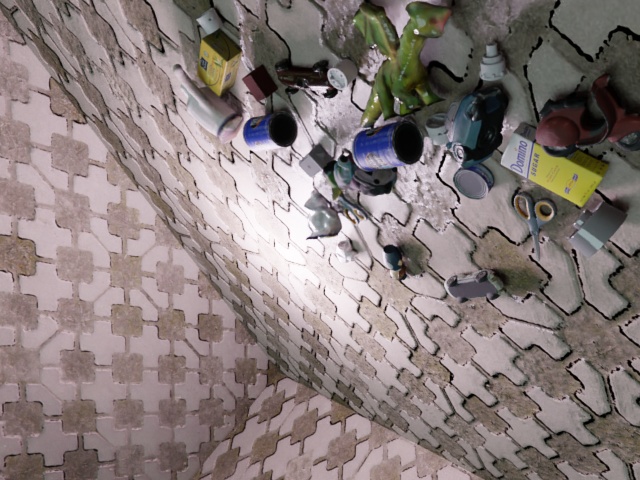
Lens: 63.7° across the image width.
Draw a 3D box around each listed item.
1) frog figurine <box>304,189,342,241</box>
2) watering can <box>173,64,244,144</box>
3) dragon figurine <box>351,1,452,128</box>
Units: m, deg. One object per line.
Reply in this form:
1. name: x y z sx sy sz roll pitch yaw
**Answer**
1. frog figurine: 0.005 -0.083 1.656 0.123 0.159 0.137 -6 0 -23
2. watering can: -0.342 -0.406 1.567 0.224 0.104 0.347 41 -3 -1
3. dragon figurine: 0.136 -0.367 1.060 0.123 0.241 0.410 -25 11 -22
